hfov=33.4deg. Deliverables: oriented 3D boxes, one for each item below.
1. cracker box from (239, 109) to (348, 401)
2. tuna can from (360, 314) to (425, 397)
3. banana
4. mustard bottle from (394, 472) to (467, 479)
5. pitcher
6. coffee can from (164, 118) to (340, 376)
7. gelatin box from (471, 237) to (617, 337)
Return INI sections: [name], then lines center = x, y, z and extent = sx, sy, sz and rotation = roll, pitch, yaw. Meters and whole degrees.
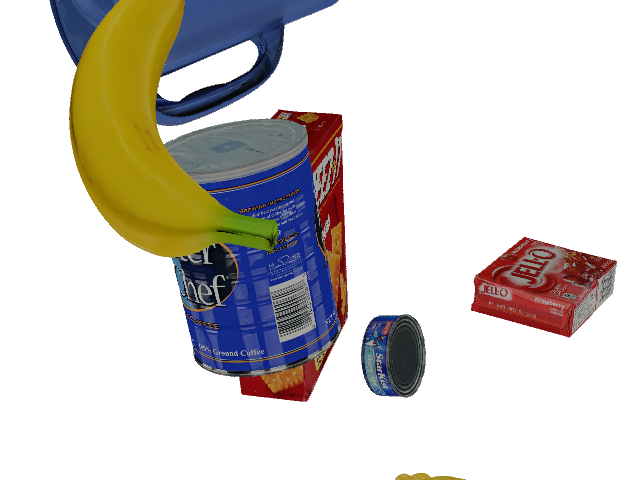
[cracker box]
center = -0.024, 0.010, 0.959
extent = 0.072, 0.214, 0.164
rotation = 5, 27, 14
[tuna can]
center = 0.076, 0.120, 1.111
extent = 0.034, 0.086, 0.086
rotation = -3, -1, 31
[banana]
center = -0.076, -0.055, 0.470
extent = 0.069, 0.037, 0.198
rotation = -6, 46, -18
[mustard bottle]
center = 0.124, 0.249, 0.899
extent = 0.096, 0.058, 0.192
rotation = -18, 27, -28
[pitcher]
center = -0.090, -0.208, 0.893
extent = 0.242, 0.149, 0.145
rotation = -25, 44, -30
[coffee can]
center = -0.047, 0.003, 0.697
extent = 0.103, 0.140, 0.103
rotation = -9, 22, 3
[gelatin box]
center = 0.158, 0.031, 0.751
extent = 0.073, 0.030, 0.089
rotation = 16, 27, 30
